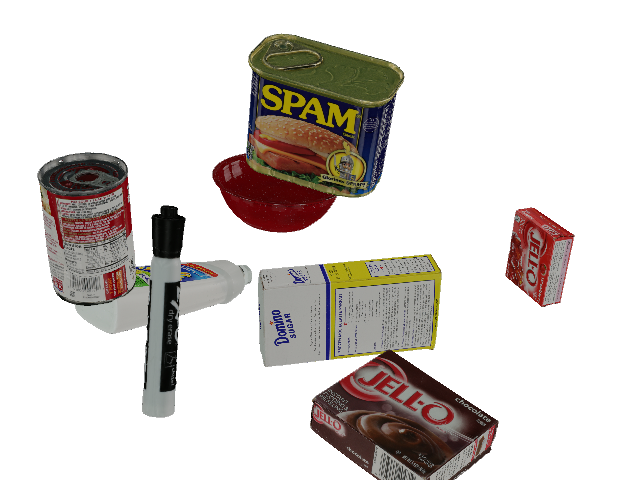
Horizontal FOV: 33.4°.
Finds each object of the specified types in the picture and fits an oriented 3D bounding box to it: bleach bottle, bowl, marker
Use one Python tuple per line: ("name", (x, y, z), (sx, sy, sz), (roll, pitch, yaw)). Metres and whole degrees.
("bleach bottle", (-0.202, 0.064, 1.454), (0.250, 0.068, 0.103), (-11, 27, -44))
("bowl", (-0.051, -0.054, 1.287), (0.162, 0.055, 0.162), (4, 26, -2))
("marker", (-0.089, 0.040, 0.607), (0.020, 0.121, 0.020), (5, 10, -1))

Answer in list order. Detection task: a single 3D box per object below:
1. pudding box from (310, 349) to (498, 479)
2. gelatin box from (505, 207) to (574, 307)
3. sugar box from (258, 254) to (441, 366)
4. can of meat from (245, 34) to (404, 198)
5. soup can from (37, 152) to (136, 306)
("pudding box", (0.062, 0.139, 0.807), (0.114, 0.039, 0.089), (33, 43, 31))
("gelatin box", (0.243, 0.018, 1.195), (0.030, 0.089, 0.073), (-10, 31, -24))
("sugar box", (0.027, 0.068, 1.052), (0.176, 0.093, 0.048), (-3, 28, -8))
("can of meat", (-0.001, -0.084, 0.733), (0.102, 0.084, 0.057), (18, 40, 12))
("soup can", (-0.181, -0.008, 0.834), (0.068, 0.102, 0.068), (0, 30, 0))
